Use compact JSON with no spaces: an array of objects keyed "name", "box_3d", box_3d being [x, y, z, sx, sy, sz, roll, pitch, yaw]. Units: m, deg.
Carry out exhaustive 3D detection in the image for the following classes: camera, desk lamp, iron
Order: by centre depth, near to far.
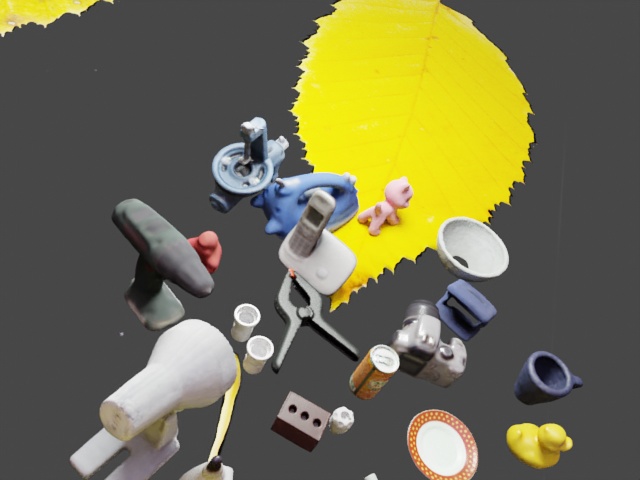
[{"name":"desk lamp","box_3d":[-0.223,0.230,0.776,0.118,0.213,0.204,38,48,12]},{"name":"camera","box_3d":[0.204,0.181,1.069,0.143,0.100,0.137,23,47,-2]},{"name":"iron","box_3d":[-0.005,-0.092,1.189,0.259,0.141,0.118,-13,57,-30]}]

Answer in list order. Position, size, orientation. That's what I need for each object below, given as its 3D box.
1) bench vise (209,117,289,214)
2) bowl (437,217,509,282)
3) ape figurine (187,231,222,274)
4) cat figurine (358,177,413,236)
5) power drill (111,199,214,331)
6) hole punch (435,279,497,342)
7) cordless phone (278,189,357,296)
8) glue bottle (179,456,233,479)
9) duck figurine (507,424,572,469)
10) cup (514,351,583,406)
[{"name":"bench vise","box_3d":[-0.138,-0.178,1.154,0.121,0.219,0.207,24,47,-1]},{"name":"bowl","box_3d":[0.323,0.034,1.260,0.168,0.074,0.167,11,48,-13]},{"name":"ape figurine","box_3d":[-0.210,0.018,1.045,0.076,0.092,0.077,-24,63,-36]},{"name":"cat figurine","box_3d":[0.156,-0.085,1.264,0.067,0.117,0.128,45,50,18]},{"name":"power drill","box_3d":[-0.255,0.052,0.918,0.076,0.208,0.229,-28,66,-37]},{"name":"hole punch","box_3d":[0.300,0.129,1.158,0.108,0.091,0.101,44,49,17]},{"name":"cordless phone","box_3d":[0.010,0.004,1.083,0.147,0.185,0.094,36,48,10]},{"name":"glue bottle","box_3d":[-0.148,0.320,0.757,0.078,0.173,0.037,8,49,-15]},{"name":"duck figurine","box_3d":[0.390,0.352,1.008,0.104,0.086,0.077,20,47,-4]},{"name":"cup","box_3d":[0.423,0.273,1.082,0.118,0.095,0.091,14,48,-10]}]
